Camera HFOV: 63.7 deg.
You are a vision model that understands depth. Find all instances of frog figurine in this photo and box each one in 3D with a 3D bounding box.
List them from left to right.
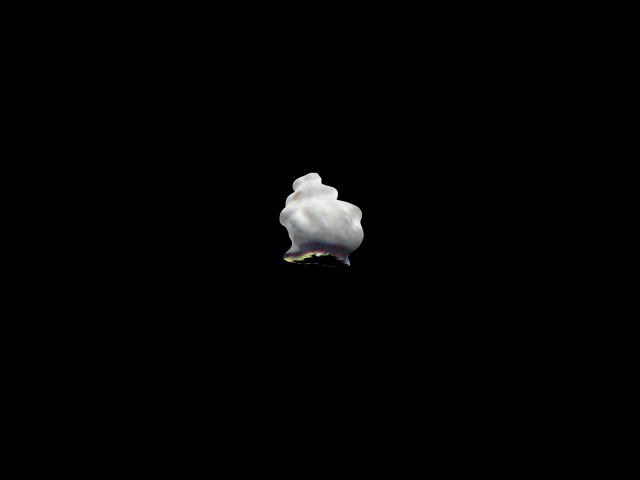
[{"bbox_3d":[0.003,-0.043,0.850,0.137,0.162,0.121,0,-16,0],"label":"frog figurine"}]
